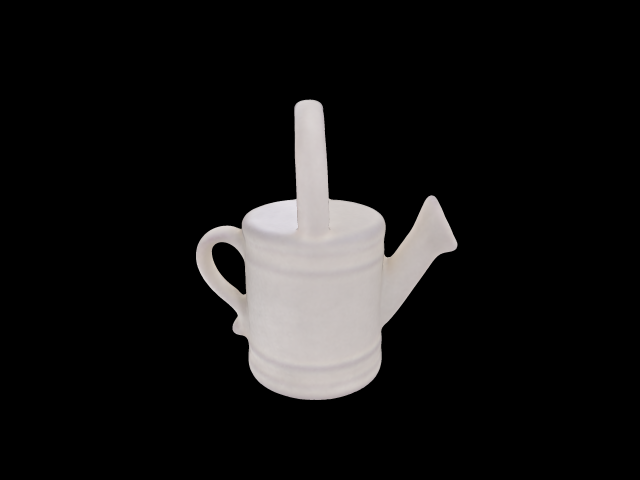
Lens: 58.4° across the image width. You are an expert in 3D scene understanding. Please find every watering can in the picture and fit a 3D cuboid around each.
[{"bbox_3d":[0.004,0.001,0.402,0.173,0.194,0.100,-7,21,-19],"label":"watering can"}]
